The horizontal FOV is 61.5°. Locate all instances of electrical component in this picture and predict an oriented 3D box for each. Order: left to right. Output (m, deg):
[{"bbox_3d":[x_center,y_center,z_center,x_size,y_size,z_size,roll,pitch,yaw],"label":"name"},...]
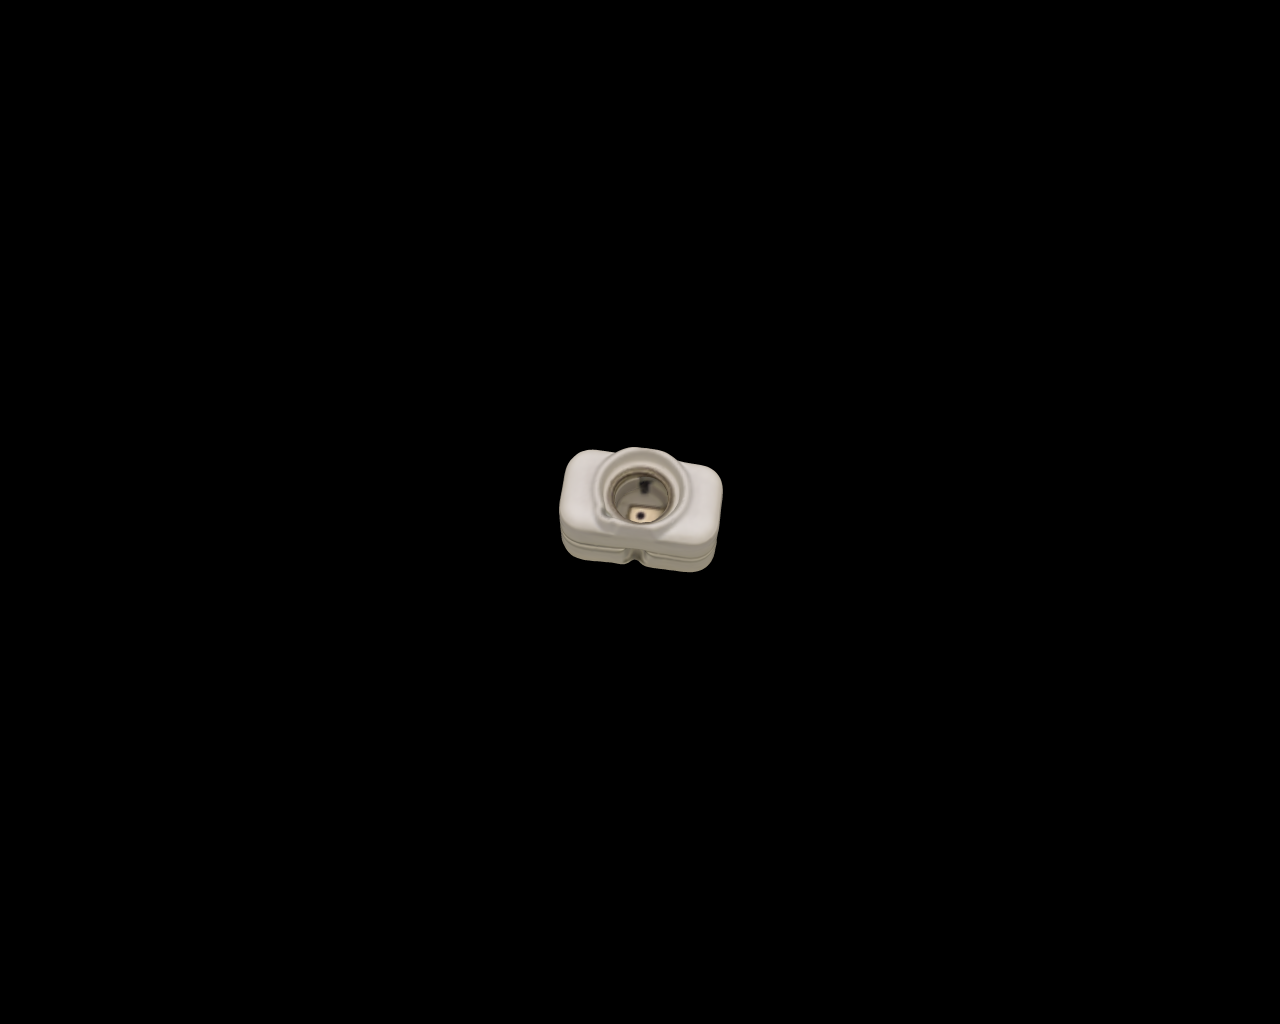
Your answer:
[{"bbox_3d":[0.001,-0.003,0.650,0.095,0.054,0.059,8,-23,3],"label":"electrical component"}]
